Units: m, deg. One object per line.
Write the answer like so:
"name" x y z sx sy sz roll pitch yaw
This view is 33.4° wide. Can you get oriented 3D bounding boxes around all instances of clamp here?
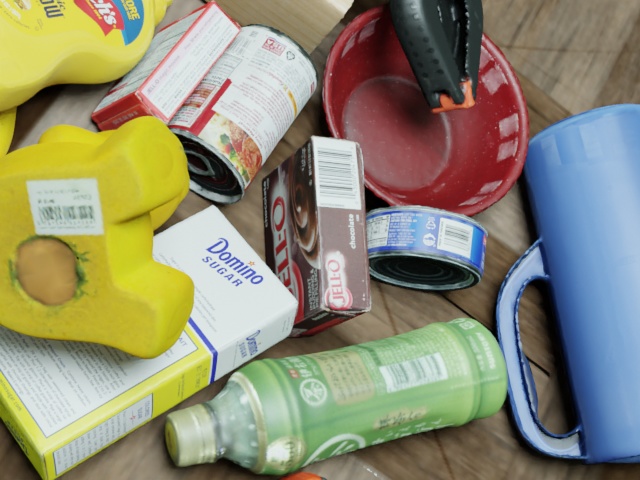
"clamp" 0.067 -0.190 0.706 0.164 0.036 0.210 -6 90 -53

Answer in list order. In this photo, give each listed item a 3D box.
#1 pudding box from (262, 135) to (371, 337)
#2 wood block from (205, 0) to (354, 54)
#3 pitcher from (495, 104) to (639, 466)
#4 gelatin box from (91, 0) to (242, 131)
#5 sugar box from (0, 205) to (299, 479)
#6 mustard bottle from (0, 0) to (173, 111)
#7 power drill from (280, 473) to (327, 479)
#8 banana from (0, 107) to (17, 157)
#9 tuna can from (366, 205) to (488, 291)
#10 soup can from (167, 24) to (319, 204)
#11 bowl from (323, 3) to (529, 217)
"pudding box" -0.004 0.001 0.686 0.039 0.090 0.113 6 73 -24
"wood block" -0.064 -0.224 0.723 0.206 0.090 0.090 34 65 -11
"pitcher" 0.212 0.035 0.757 0.148 0.145 0.243 0 72 -40
"gelatin box" -0.099 -0.106 0.683 0.030 0.073 0.089 44 63 -22
"sugar box" -0.110 0.057 0.637 0.176 0.048 0.093 -28 63 -29
"mustard bottle" -0.157 -0.140 0.653 0.096 0.058 0.191 56 37 4
"power drill" 0.005 0.250 0.643 0.187 0.057 0.184 49 65 -6
"banana" -0.228 -0.130 0.658 0.069 0.037 0.198 -27 88 -22
"tuna can" 0.069 0.007 0.718 0.086 0.086 0.034 15 72 -19
"soup can" -0.054 -0.084 0.701 0.068 0.069 0.102 37 65 -10
"bowl" 0.066 -0.085 0.759 0.161 0.055 0.162 6 74 -22
